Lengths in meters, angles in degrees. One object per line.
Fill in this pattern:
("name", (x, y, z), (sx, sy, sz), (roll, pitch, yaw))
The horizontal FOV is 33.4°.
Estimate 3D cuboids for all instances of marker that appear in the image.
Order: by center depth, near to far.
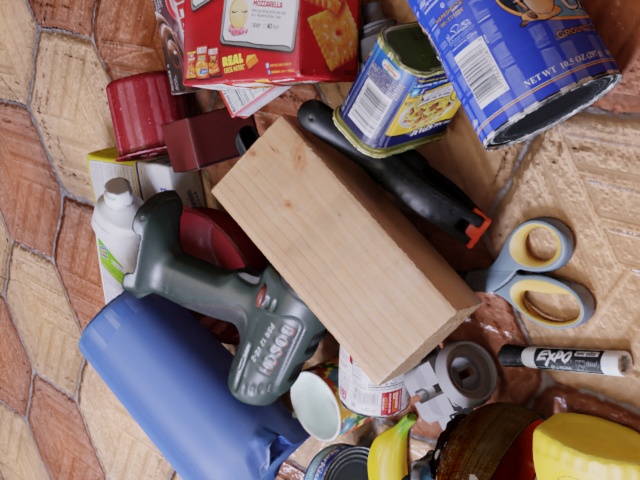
("marker", (0.185, 0.092, 0.823), (0.121, 0.020, 0.020), (-3, 103, 52))

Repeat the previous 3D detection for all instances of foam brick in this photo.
("foam brick", (-0.108, -0.101, 1.055), (0.053, 0.078, 0.051), (-3, 104, 52))

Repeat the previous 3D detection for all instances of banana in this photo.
("banana", (0.086, 0.261, 1.007), (0.070, 0.037, 0.198), (-14, 94, 53))

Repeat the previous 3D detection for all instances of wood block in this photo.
("wood block", (0.022, 0.006, 0.857), (0.090, 0.090, 0.206), (-45, 76, 17))

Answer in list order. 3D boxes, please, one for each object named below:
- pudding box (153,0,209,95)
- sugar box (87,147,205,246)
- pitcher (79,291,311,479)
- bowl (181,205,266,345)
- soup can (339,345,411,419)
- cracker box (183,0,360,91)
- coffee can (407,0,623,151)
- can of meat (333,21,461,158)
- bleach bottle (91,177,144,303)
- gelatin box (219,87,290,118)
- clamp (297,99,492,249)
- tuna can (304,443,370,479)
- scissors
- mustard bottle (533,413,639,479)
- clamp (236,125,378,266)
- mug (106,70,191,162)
("pudding box", (-0.120, -0.205, 1.056), (0.090, 0.039, 0.113), (2, 107, 50))
("sugar box", (-0.198, -0.053, 1.216), (0.177, 0.048, 0.093), (11, 116, 45))
("pitcher", (-0.136, 0.166, 1.108), (0.243, 0.144, 0.149), (46, 105, 9))
("bowl", (-0.103, 0.026, 1.111), (0.162, 0.055, 0.162), (27, 133, 32))
("soup can", (0.051, 0.099, 0.953), (0.069, 0.068, 0.102), (27, 126, 42))
("cracker box", (-0.041, -0.234, 0.883), (0.164, 0.071, 0.214), (6, 95, 50))
("coffee can", (0.125, -0.146, 0.723), (0.103, 0.102, 0.140), (-37, 76, 52))
("can of meat", (0.070, -0.117, 0.806), (0.057, 0.101, 0.084), (51, 136, 22))
("bleach bottle", (-0.206, 0.038, 1.200), (0.103, 0.068, 0.251), (34, 143, 31))
("gelatin box", (-0.058, -0.165, 0.979), (0.089, 0.030, 0.073), (-32, 79, 27))
("clamp", (0.067, -0.059, 0.862), (0.171, 0.120, 0.039), (41, 115, 8))
("tuna can", (0.025, 0.241, 1.034), (0.034, 0.085, 0.086), (-3, 103, 54))
("scissors", (0.133, 0.016, 0.856), (0.202, 0.016, 0.096), (19, 119, 46))
("mustard bottle", (0.211, 0.234, 0.821), (0.096, 0.058, 0.192), (14, 117, 42))
("clamp", (-0.007, 0.001, 1.008), (0.165, 0.036, 0.210), (14, 119, 41))
("mug", (-0.178, -0.131, 1.133), (0.117, 0.093, 0.081), (-132, 30, -88))
